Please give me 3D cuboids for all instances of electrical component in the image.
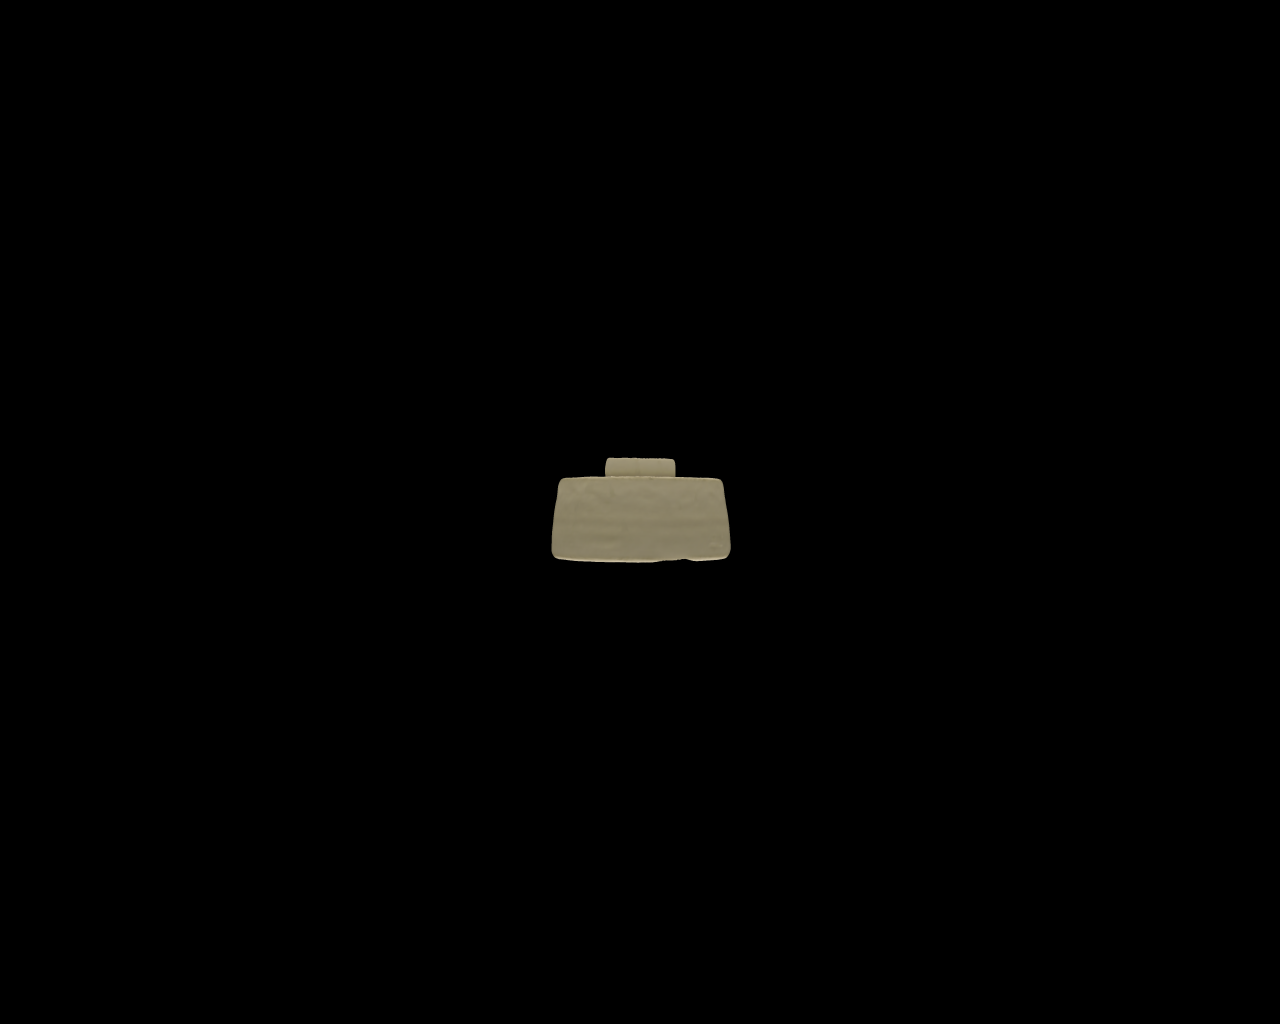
[{"bbox_3d":[0.001,-0.003,0.650,0.108,0.060,0.108,0,0,0],"label":"electrical component"}]
